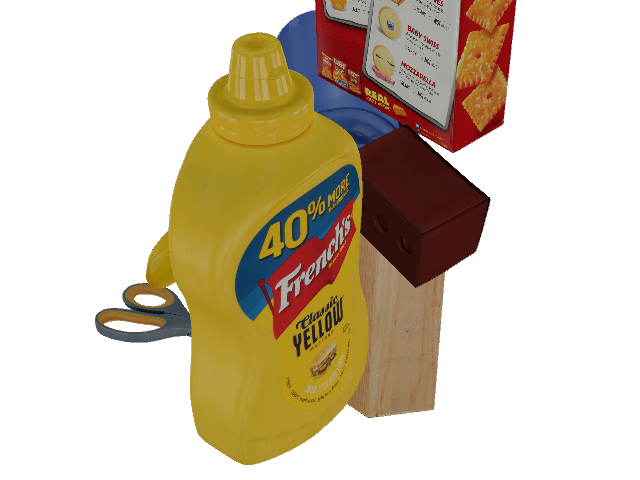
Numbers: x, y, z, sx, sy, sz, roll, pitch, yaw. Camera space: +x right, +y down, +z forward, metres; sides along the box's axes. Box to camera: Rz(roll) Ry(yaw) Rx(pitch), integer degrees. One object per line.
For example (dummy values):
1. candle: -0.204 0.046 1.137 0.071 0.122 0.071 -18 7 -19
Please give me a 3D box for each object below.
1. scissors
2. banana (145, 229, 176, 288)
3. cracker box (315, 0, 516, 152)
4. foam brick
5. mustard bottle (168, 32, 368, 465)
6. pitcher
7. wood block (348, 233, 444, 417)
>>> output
1. scissors: -0.116 0.076 1.039 0.201 0.016 0.096 3 32 -2
2. banana: -0.072 0.002 0.840 0.198 0.069 0.037 -9 31 30
3. cracker box: 0.072 -0.199 0.828 0.072 0.214 0.164 -30 47 -30
4. foam brick: 0.055 -0.021 0.647 0.051 0.053 0.078 -30 57 -24
5. mustard bottle: -0.020 0.001 0.454 0.058 0.192 0.096 27 47 33
6. pitcher: 0.019 -0.132 1.086 0.145 0.149 0.243 -18 37 9
7. wood block: 0.074 0.080 1.184 0.090 0.206 0.091 -3 13 -28
